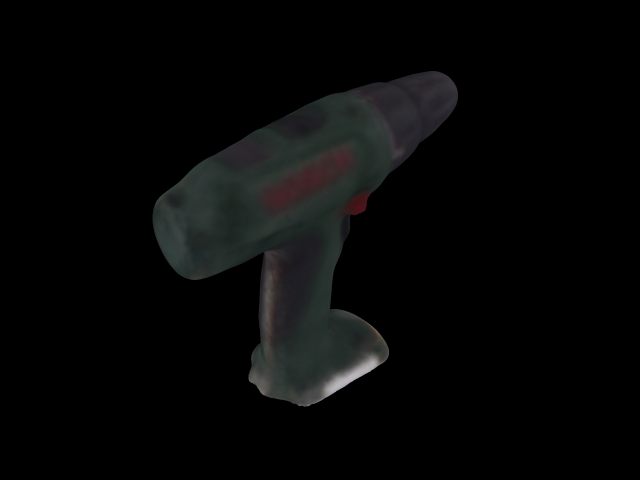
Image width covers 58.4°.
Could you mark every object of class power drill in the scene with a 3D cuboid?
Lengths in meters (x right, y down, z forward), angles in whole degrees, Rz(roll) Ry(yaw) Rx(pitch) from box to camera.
[{"bbox_3d":[0.004,0.001,0.400,0.230,0.208,0.075,-22,36,-33],"label":"power drill"}]
